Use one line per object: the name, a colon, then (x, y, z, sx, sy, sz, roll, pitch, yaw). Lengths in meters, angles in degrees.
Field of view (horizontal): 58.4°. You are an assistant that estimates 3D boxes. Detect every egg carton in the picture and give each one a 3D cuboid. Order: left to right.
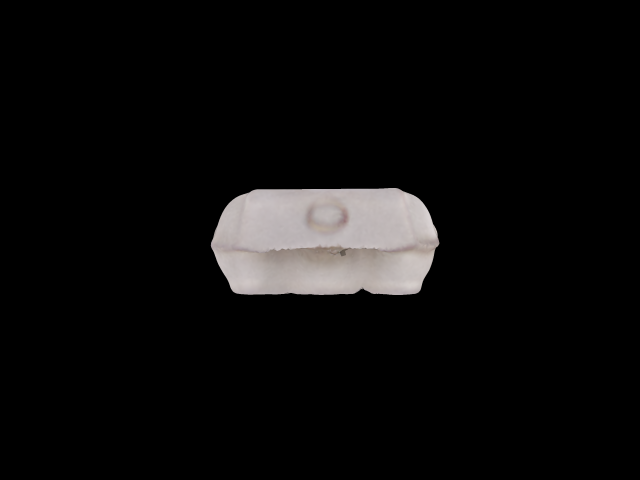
egg carton: (0.004, 0.001, 0.400, 0.150, 0.069, 0.107, 0, 0, 0)
